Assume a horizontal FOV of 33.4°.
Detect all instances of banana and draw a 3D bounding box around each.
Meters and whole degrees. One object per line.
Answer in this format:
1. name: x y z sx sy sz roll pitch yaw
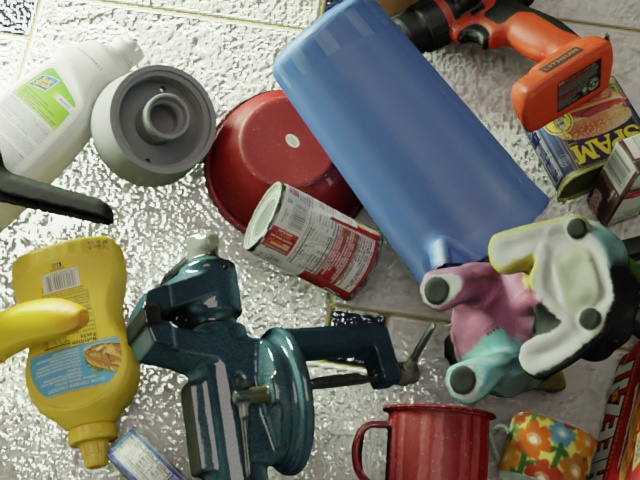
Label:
1. banana: -0.267 0.097 0.882 0.198 0.037 0.070 -40 66 17

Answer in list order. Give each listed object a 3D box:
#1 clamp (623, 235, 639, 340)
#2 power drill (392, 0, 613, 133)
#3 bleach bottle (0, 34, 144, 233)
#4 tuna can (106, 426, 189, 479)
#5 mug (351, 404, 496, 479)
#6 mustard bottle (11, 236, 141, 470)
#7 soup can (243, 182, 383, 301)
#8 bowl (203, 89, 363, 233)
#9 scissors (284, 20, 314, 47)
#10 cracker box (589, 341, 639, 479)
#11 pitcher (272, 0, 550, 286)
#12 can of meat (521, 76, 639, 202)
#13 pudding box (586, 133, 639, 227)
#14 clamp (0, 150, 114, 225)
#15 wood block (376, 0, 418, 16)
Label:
1. clamp: 0.250 0.021 0.953 0.171 0.039 0.120 22 62 8
2. power drill: 0.160 -0.179 0.986 0.184 0.057 0.188 -31 52 -11
3. bleach bottle: -0.257 -0.097 0.974 0.102 0.068 0.250 43 72 10
4. tuna can: -0.131 0.191 0.856 0.086 0.086 0.033 41 75 13
5. mug: 0.083 0.178 0.862 0.117 0.093 0.081 8 74 -10
6. mustard bottle: -0.202 0.097 0.902 0.096 0.058 0.191 -14 70 4
7. soup can: -0.006 0.001 0.920 0.102 0.069 0.068 27 69 -17
8. bowl: -0.028 -0.079 0.975 0.162 0.055 0.162 1 70 -2
9. scissors: 0.038 -0.128 0.996 0.096 0.016 0.202 -19 66 -44
10. cracker box: 0.267 0.142 0.815 0.072 0.214 0.164 19 70 7
11. pitcher: 0.076 -0.087 0.915 0.145 0.149 0.243 -38 91 -8
12. can of meat: 0.248 -0.095 0.987 0.102 0.057 0.084 -21 69 -9
13. pudding box: 0.295 -0.061 0.945 0.090 0.113 0.039 -20 69 -10
14. clamp: -0.286 -0.046 0.896 0.164 0.036 0.210 -31 77 -19
15. wood block: 0.117 -0.301 1.042 0.206 0.091 0.090 -24 72 -10
